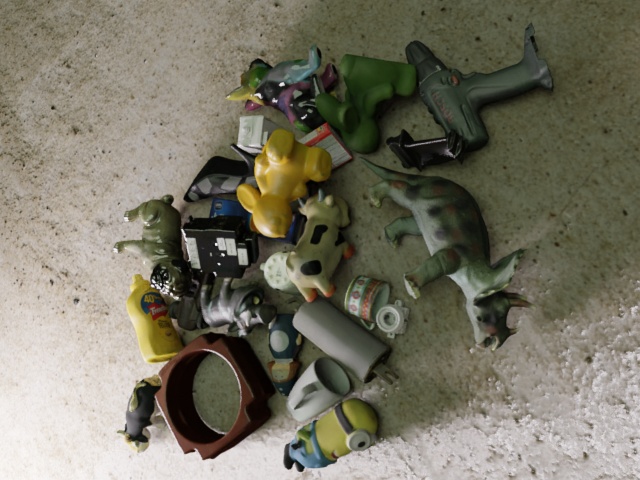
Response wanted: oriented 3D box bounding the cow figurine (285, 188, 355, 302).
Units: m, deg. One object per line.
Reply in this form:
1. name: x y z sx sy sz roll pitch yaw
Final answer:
1. cow figurine: -0.002 -0.003 0.957 0.086 0.127 0.195 -14 37 44

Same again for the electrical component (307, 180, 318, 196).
1. electrical component: -0.028 -0.128 1.026 0.021 0.063 0.094 -13 79 22

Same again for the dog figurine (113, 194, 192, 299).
1. dog figurine: -0.303 0.009 1.086 0.191 0.121 0.172 27 101 35

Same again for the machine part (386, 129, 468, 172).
1. machine part: 0.180 -0.153 0.909 0.139 0.084 0.039 3 50 47

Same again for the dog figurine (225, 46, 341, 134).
1. dog figurine: -0.074 -0.275 1.049 0.219 0.108 0.191 -11 81 27

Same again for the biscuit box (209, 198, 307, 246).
1. biscuit box: -0.123 -0.037 1.059 0.203 0.059 0.062 12 88 26

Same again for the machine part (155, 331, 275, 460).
1. machine part: -0.203 0.296 1.036 0.201 0.087 0.201 -42 68 15

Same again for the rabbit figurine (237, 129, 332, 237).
1. rabbit figurine: -0.080 -0.087 0.934 0.162 0.122 0.173 -8 67 49

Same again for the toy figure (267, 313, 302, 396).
1. toy figure: -0.069 0.214 1.003 0.064 0.058 0.154 -7 81 47

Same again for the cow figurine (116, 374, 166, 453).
1. cow figurine: -0.363 0.361 1.094 0.068 0.098 0.167 19 91 19

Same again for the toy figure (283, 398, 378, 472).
1. toy figure: 0.017 0.340 0.933 0.180 0.082 0.089 -29 74 21

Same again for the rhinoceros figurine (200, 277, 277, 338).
1. rhinoceros figurine: -0.159 0.129 1.018 0.190 0.073 0.112 -9 69 42

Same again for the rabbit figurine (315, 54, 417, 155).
1. rabbit figurine: 0.080 -0.233 0.949 0.121 0.159 0.170 29 118 44

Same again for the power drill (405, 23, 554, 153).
1. power drill: 0.268 -0.279 0.905 0.207 0.086 0.232 -21 76 17

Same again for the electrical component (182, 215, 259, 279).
1. electrical component: -0.185 0.013 1.023 0.134 0.058 0.114 4 126 6

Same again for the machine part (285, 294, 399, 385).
1. machine part: 0.037 0.172 0.949 0.243 0.079 0.079 34 97 26

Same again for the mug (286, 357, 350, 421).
1. mug: -0.014 0.275 0.946 0.081 0.109 0.107 47 116 17

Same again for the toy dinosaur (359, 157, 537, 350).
1. toy dinosaur: 0.203 -0.021 0.883 0.192 0.131 0.405 -20 64 4

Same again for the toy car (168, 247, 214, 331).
1. toy car: -0.253 0.087 1.108 0.089 0.053 0.202 16 91 28

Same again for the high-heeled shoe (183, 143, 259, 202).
1. high-heeled shoe: -0.174 -0.108 1.108 0.249 0.145 0.086 -31 29 44
